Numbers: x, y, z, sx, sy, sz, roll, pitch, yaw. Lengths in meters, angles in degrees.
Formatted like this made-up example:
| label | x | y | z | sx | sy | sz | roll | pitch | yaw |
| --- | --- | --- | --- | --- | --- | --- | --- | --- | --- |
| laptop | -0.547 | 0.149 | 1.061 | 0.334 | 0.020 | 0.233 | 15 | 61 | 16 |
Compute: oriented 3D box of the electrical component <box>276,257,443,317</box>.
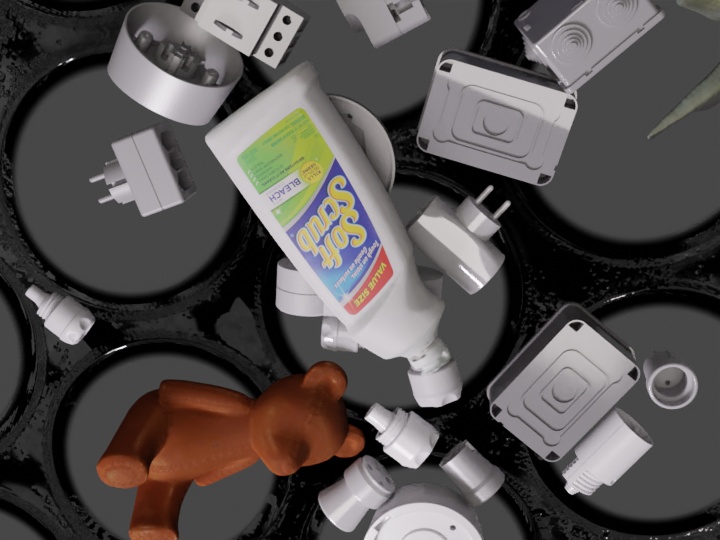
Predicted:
| label | x | y | z | sx | sy | sz | roll | pitch | yaw |
| --- | --- | --- | --- | --- | --- | --- | --- | --- | --- |
| electrical component | 0.000 | 0.000 | 0.893 | 0.138 | 0.052 | 0.073 | 5 | 105 | 4 |

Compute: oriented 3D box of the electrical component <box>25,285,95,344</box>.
| label | x | y | z | sx | sy | sz | roll | pitch | yaw |
| --- | --- | --- | --- | --- | --- | --- | --- | --- | --- |
| electrical component | -0.264 | 0.036 | 0.939 | 0.061 | 0.035 | 0.035 | 38 | 105 | -3 |

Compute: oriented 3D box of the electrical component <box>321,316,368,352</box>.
| label | x | y | z | sx | sy | sz | roll | pitch | yaw |
| --- | --- | --- | --- | --- | --- | --- | --- | --- | --- |
| electrical component | -0.002 | 0.053 | 0.917 | 0.061 | 0.035 | 0.035 | 5 | 105 | 1 |

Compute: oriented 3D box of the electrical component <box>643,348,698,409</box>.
| label | x | y | z | sx | sy | sz | roll | pitch | yaw |
| --- | --- | --- | --- | --- | --- | --- | --- | --- | --- |
| electrical component | 0.256 | 0.089 | 0.894 | 0.040 | 0.046 | 0.040 | 1 | 105 | 5 |

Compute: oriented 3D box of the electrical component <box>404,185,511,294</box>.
| label | x | y | z | sx | sy | sz | roll | pitch | yaw |
| --- | --- | --- | --- | --- | --- | --- | --- | --- | --- |
| electrical component | 0.088 | -0.034 | 0.879 | 0.077 | 0.044 | 0.079 | 41 | 105 | -6 |

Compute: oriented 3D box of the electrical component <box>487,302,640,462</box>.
| label | x | y | z | sx | sy | sz | roll | pitch | yaw |
| --- | --- | --- | --- | --- | --- | --- | --- | --- | --- |
| electrical component | 0.168 | 0.092 | 0.898 | 0.078 | 0.057 | 0.113 | 39 | 105 | -5 |

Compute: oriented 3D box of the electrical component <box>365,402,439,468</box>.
| label | x | y | z | sx | sy | sz | roll | pitch | yaw |
| --- | --- | --- | --- | --- | --- | --- | --- | --- | --- |
| electrical component | 0.034 | 0.140 | 0.932 | 0.062 | 0.043 | 0.043 | 37 | 105 | -3 |

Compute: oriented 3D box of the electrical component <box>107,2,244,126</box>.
| label | x | y | z | sx | sy | sz | roll | pitch | yaw |
| --- | --- | --- | --- | --- | --- | --- | --- | --- | --- |
| electrical component | -0.146 | -0.161 | 0.844 | 0.099 | 0.099 | 0.064 | 32 | 112 | -3 |

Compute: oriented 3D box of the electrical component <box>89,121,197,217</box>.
| label | x | y | z | sx | sy | sz | roll | pitch | yaw |
| --- | --- | --- | --- | --- | --- | --- | --- | --- | --- |
| electrical component | -0.187 | -0.078 | 0.894 | 0.077 | 0.047 | 0.065 | -19 | 102 | 10 |

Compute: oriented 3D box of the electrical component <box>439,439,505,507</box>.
| label | x | y | z | sx | sy | sz | roll | pitch | yaw |
| --- | --- | --- | --- | --- | --- | --- | --- | --- | --- |
| electrical component | 0.097 | 0.176 | 0.937 | 0.040 | 0.040 | 0.046 | -42 | 92 | 14 |

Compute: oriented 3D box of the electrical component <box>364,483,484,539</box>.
| label | x | y | z | sx | sy | sz | roll | pitch | yaw |
| --- | --- | --- | --- | --- | --- | --- | --- | --- | --- |
| electrical component | 0.058 | 0.240 | 0.947 | 0.108 | 0.060 | 0.108 | 2 | 105 | 6 |

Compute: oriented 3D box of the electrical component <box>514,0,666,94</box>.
| label | x | y | z | sx | sy | sz | roll | pitch | yaw |
| --- | --- | --- | --- | --- | --- | --- | --- | --- | --- |
| electrical component | 0.167 | -0.187 | 0.803 | 0.100 | 0.099 | 0.048 | -40 | 111 | 14 |

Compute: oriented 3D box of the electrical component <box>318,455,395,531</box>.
| label | x | y | z | sx | sy | sz | roll | pitch | yaw |
| --- | --- | --- | --- | --- | --- | --- | --- | --- | --- |
| electrical component | -0.002 | 0.197 | 0.950 | 0.045 | 0.045 | 0.055 | 45 | 104 | -7 |

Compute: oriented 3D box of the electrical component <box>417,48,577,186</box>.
| label | x | y | z | sx | sy | sz | roll | pitch | yaw |
| --- | --- | --- | --- | --- | --- | --- | --- | --- | --- |
| electrical component | 0.107 | -0.121 | 0.844 | 0.113 | 0.057 | 0.078 | 17 | 112 | 1 |

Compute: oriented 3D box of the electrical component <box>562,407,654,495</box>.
| label | x | y | z | sx | sy | sz | roll | pitch | yaw |
| --- | --- | --- | --- | --- | --- | --- | --- | --- | --- |
| electrical component | 0.206 | 0.161 | 0.920 | 0.043 | 0.043 | 0.081 | 40 | 105 | -5 |

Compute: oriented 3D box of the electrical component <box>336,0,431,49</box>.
| label | x | y | z | sx | sy | sz | roll | pitch | yaw |
| --- | --- | --- | --- | --- | --- | --- | --- | --- | --- |
| electrical component | 0.009 | -0.221 | 0.834 | 0.056 | 0.050 | 0.089 | -26 | 101 | 12 |

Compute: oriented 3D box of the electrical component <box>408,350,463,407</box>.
| label | x | y | z | sx | sy | sz | roll | pitch | yaw |
| --- | --- | --- | --- | --- | --- | --- | --- | --- | --- |
| electrical component | 0.061 | 0.082 | 0.913 | 0.043 | 0.043 | 0.062 | -14 | 102 | 9 |
